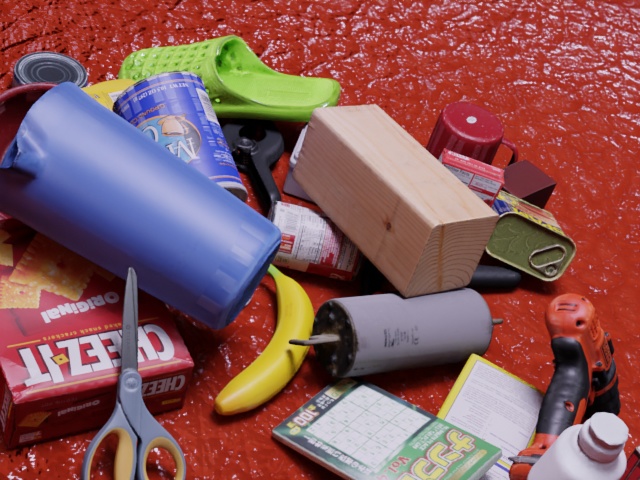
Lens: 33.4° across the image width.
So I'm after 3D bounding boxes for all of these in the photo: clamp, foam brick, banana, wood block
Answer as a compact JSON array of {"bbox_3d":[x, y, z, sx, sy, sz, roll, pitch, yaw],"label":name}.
[{"bbox_3d":[-0.079,-0.091,1.222,0.120,0.039,0.171,24,43,8],"label":"clamp"},{"bbox_3d":[0.118,0.036,1.157,0.165,0.036,0.209,32,39,16],"label":"clamp"},{"bbox_3d":[0.236,-0.055,1.290,0.078,0.051,0.053,-22,54,-37],"label":"foam brick"},{"bbox_3d":[-0.045,0.101,1.029,0.069,0.037,0.197,10,41,6],"label":"banana"},{"bbox_3d":[0.070,-0.045,1.080,0.090,0.091,0.206,-9,42,-36],"label":"wood block"}]

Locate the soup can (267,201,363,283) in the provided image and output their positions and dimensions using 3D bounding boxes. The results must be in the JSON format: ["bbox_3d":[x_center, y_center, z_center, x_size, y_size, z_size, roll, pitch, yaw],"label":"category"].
[{"bbox_3d":[-0.007,0.001,1.126,0.102,0.069,0.068,13,41,-6],"label":"soup can"}]

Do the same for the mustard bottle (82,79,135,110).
[{"bbox_3d":[-0.279,-0.126,1.173,0.191,0.058,0.096,-13,57,-31],"label":"mustard bottle"}]

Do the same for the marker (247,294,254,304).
[{"bbox_3d":[-0.121,0.029,1.091,0.121,0.020,0.020,31,42,14],"label":"marker"}]

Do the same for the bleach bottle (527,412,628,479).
[{"bbox_3d":[0.173,0.215,0.817,0.068,0.251,0.102,40,45,23],"label":"bleach bottle"}]

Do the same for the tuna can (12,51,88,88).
[{"bbox_3d":[-0.314,-0.182,1.241,0.086,0.034,0.086,10,41,-9],"label":"tuna can"}]

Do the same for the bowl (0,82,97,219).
[{"bbox_3d":[-0.280,-0.076,1.089,0.162,0.055,0.162,4,79,-18],"label":"bowl"}]

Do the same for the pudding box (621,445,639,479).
[{"bbox_3d":[0.320,0.211,0.998,0.113,0.090,0.039,-24,55,-39],"label":"pudding box"}]

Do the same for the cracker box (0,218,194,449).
[{"bbox_3d":[-0.231,0.068,0.968,0.163,0.072,0.214,-10,49,-29],"label":"cracker box"}]

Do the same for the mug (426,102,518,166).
[{"bbox_3d":[0.186,-0.111,1.309,0.117,0.082,0.093,18,41,-1],"label":"mug"}]

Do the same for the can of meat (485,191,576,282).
[{"bbox_3d":[0.229,-0.008,1.209,0.102,0.057,0.084,24,20,-12],"label":"can of meat"}]

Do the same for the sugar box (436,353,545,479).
[{"bbox_3d":[0.145,0.192,0.991,0.093,0.048,0.176,29,46,12],"label":"sugar box"}]

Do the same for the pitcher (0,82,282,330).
[{"bbox_3d":[-0.158,-0.027,0.962,0.243,0.145,0.149,32,53,3],"label":"pitcher"}]

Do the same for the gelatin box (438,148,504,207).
[{"bbox_3d":[0.153,-0.049,1.178,0.073,0.089,0.030,19,34,-6],"label":"gelatin box"}]

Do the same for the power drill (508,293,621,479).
[{"bbox_3d":[0.233,0.170,0.987,0.057,0.184,0.187,-1,49,30],"label":"power drill"}]

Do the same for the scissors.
[{"bbox_3d":[-0.143,0.132,0.895,0.096,0.016,0.201,20,74,-24],"label":"scissors"}]

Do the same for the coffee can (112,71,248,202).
[{"bbox_3d":[-0.147,-0.090,1.116,0.102,0.103,0.140,-12,70,-30],"label":"coffee can"}]
